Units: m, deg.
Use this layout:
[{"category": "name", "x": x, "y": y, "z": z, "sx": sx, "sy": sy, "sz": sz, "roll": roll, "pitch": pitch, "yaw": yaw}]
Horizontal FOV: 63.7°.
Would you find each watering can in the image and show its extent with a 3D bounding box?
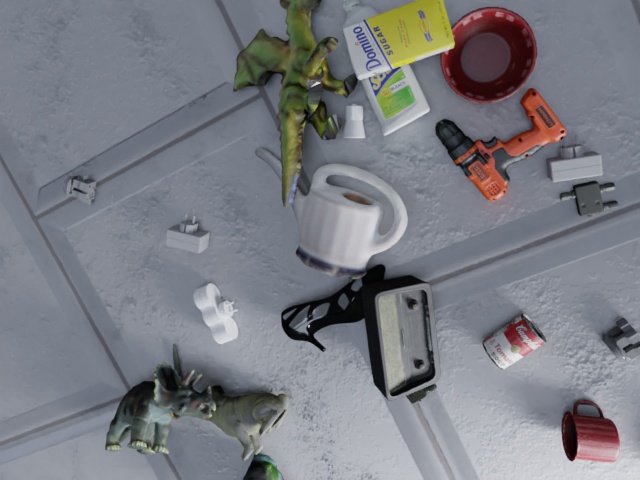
[{"category": "watering can", "x": 0.003, "y": -0.052, "z": 1.040, "sx": 0.349, "sy": 0.105, "sz": 0.221, "roll": 20, "pitch": 108, "yaw": 21}]

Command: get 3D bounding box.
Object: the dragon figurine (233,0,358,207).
[{"category": "dragon figurine", "x": -0.072, "y": -0.294, "z": 0.997, "sx": 0.245, "sy": 0.122, "sz": 0.406, "roll": 32, "pitch": 105, "yaw": 30}]
